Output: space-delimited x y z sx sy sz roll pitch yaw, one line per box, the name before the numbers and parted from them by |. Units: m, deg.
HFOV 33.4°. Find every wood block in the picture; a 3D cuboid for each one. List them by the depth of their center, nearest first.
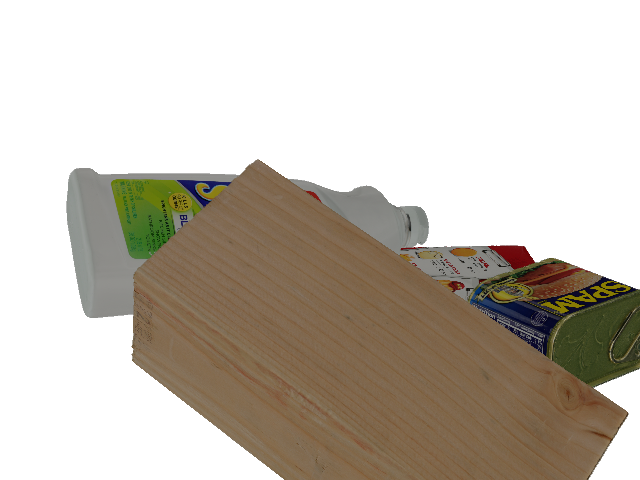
wood block | 0.020 0.068 0.496 0.206 0.090 0.090 35 -33 14

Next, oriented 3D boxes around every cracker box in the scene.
cracker box | 0.086 0.065 0.919 0.213 0.072 0.164 -1 21 -2

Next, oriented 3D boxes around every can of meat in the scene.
can of meat | 0.158 0.054 0.705 0.101 0.057 0.084 -14 23 -32

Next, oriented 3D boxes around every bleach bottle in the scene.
bleach bottle | -0.045 -0.007 0.753 0.250 0.102 0.068 -5 -32 -20
